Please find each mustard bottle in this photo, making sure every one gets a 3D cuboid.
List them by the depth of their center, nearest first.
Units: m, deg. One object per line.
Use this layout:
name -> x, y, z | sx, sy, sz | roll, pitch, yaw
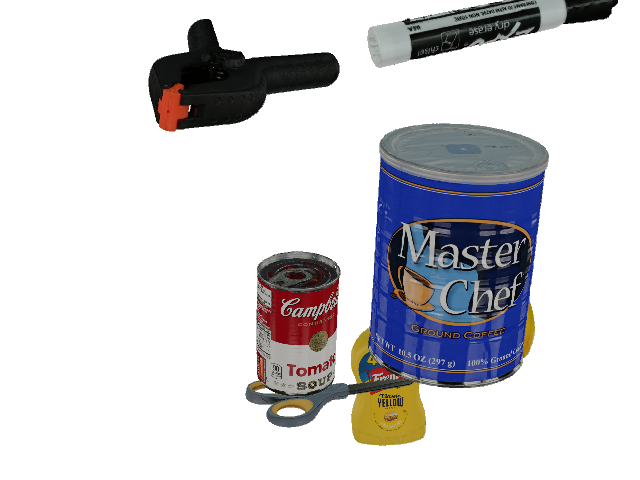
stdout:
mustard bottle -> 0.088, 0.167, 1.378 | 0.096, 0.192, 0.058 | -2, 16, -2

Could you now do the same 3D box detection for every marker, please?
marker -> 0.082, -0.102, 0.498 | 0.121, 0.020, 0.020 | -14, 2, -10

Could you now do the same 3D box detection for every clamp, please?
clamp -> -0.074, -0.118, 0.746 | 0.120, 0.039, 0.171 | 17, 26, 25

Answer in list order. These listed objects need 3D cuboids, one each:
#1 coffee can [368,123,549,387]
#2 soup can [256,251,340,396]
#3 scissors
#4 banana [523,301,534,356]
coffee can -> 0.085, 0.007, 0.675 | 0.103, 0.140, 0.103 | 2, 22, -1
soup can -> -0.020, 0.069, 0.886 | 0.068, 0.102, 0.068 | 2, 25, -1
scissors -> 0.017, 0.180, 1.203 | 0.201, 0.016, 0.096 | 2, 23, -9
banana -> 0.174, 0.055, 1.116 | 0.069, 0.037, 0.198 | -35, 39, -9
